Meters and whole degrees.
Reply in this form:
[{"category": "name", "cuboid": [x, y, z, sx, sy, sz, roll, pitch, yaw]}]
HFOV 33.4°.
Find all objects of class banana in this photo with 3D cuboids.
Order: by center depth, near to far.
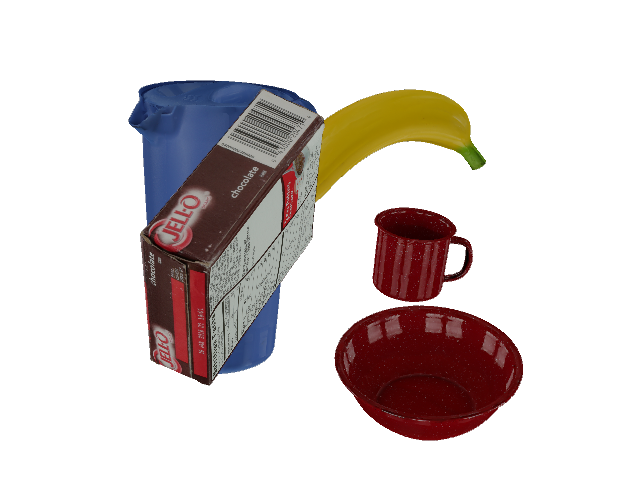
[{"category": "banana", "cuboid": [0.043, -0.069, 0.749, 0.197, 0.069, 0.037, -16, -6, -35]}]

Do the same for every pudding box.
[{"category": "pudding box", "cuboid": [-0.040, -0.002, 0.504, 0.039, 0.090, 0.113, 25, 51, 15]}]

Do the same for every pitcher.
[{"category": "pitcher", "cuboid": [-0.081, -0.016, 0.927, 0.149, 0.243, 0.145, 3, 17, 2]}]

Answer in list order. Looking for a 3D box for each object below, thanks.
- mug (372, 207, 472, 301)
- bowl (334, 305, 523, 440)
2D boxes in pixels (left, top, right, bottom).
[{"category": "mug", "cuboid": [0.116, 0.018, 1.223, 0.117, 0.081, 0.093, 4, 25, -3]}, {"category": "bowl", "cuboid": [0.092, 0.123, 0.930, 0.162, 0.055, 0.162, 0, 32, 0]}]
